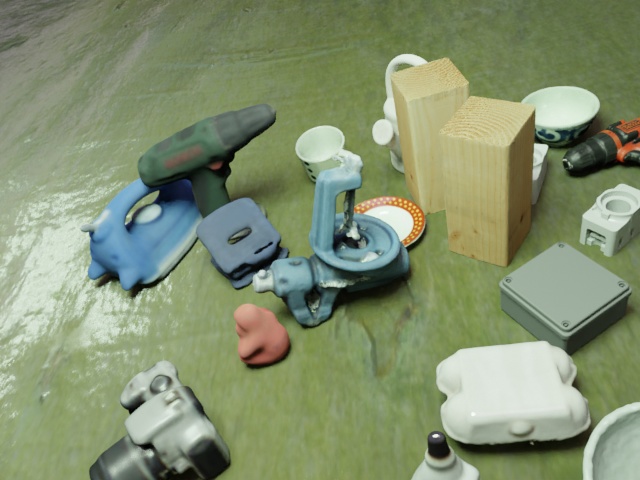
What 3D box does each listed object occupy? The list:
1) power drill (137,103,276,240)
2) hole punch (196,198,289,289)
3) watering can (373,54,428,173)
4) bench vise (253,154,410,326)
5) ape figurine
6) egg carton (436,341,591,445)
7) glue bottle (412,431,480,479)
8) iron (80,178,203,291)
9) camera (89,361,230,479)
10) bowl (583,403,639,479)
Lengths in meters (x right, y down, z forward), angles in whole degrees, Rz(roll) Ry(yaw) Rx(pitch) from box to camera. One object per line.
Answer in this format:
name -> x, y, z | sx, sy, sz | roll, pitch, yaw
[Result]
power drill -> -0.157, -0.102, 0.910 | 0.229, 0.209, 0.075 | -14, 42, 3
hole punch -> -0.118, 0.002, 0.876 | 0.109, 0.091, 0.100 | -34, 45, -19
watering can -> 0.153, -0.206, 0.936 | 0.100, 0.194, 0.173 | 4, 46, 21
bench vise -> 0.014, 0.008, 0.731 | 0.208, 0.220, 0.121 | -35, 45, -19
ape figurine -> -0.083, 0.116, 0.742 | 0.075, 0.092, 0.078 | 16, 51, 31
egg carton -> 0.203, 0.167, 0.615 | 0.150, 0.069, 0.107 | -8, 43, 9
glue bottle -> 0.112, 0.218, 0.512 | 0.078, 0.173, 0.037 | 9, 48, 26
iron -> -0.278, -0.045, 0.937 | 0.118, 0.142, 0.259 | 12, 49, 28
camera -> -0.197, 0.225, 0.655 | 0.137, 0.101, 0.142 | -35, 45, -19
bowl -> 0.319, 0.233, 0.505 | 0.167, 0.075, 0.167 | -9, 43, 8
